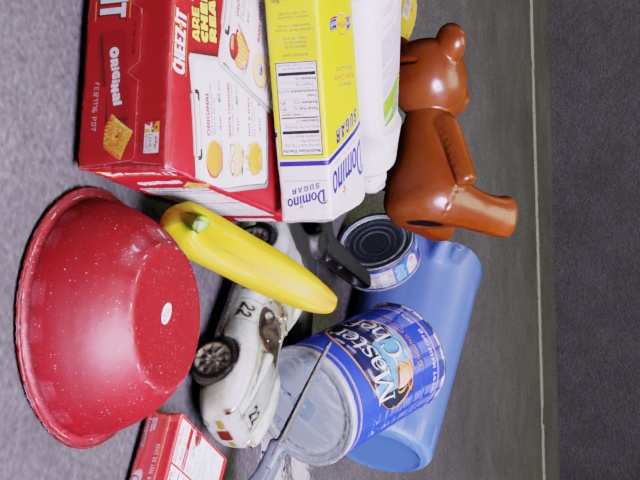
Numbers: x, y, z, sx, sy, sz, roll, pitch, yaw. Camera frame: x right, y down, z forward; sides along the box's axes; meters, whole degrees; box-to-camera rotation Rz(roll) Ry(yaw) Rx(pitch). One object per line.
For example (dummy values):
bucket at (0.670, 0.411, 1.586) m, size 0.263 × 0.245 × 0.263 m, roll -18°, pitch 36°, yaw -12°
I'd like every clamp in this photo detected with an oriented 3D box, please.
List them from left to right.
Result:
clamp at (-0.006, 0.001, 0.985) m, size 0.164 × 0.036 × 0.210 m, roll -43°, pitch 128°, yaw -53°

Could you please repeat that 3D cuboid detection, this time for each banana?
banana at (-0.058, 0.013, 0.757) m, size 0.037 × 0.070 × 0.197 m, roll -56°, pitch 146°, yaw 2°

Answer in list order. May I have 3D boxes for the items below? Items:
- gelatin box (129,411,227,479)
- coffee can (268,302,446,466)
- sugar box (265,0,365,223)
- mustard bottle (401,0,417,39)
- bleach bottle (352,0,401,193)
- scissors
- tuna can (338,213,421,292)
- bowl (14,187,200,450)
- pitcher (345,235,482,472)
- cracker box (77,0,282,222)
gelatin box at (-0.100, 0.168, 0.735) m, size 0.089 × 0.030 × 0.073 m, roll 61°, pitch 35°, yaw -53°
coffee can at (0.029, 0.121, 0.923) m, size 0.140 × 0.103 × 0.103 m, roll -20°, pitch 109°, yaw -49°
sugar box at (-0.002, -0.107, 0.776) m, size 0.093 × 0.048 × 0.176 m, roll -36°, pitch 120°, yaw -68°
mustard bottle at (0.053, -0.278, 1.139) m, size 0.191 × 0.058 × 0.096 m, roll 35°, pitch 63°, yaw -67°
bleach bottle at (0.037, -0.141, 0.939) m, size 0.251 × 0.068 × 0.102 m, roll 84°, pitch 25°, yaw -42°
scissors at (-0.044, 0.170, 0.806) m, size 0.202 × 0.016 × 0.096 m, roll -69°, pitch 161°, yaw 5°
tuna can at (0.060, 0.012, 1.112) m, size 0.033 × 0.086 × 0.086 m, roll 69°, pitch 28°, yaw -43°
bowl at (-0.117, 0.047, 0.653) m, size 0.162 × 0.055 × 0.162 m, roll -1°, pitch 90°, yaw -71°
pitcher at (0.086, 0.123, 1.147) m, size 0.149 × 0.145 × 0.242 m, roll 52°, pitch 44°, yaw -41°
cracker box at (-0.081, -0.107, 0.736) m, size 0.213 × 0.072 × 0.164 m, roll 21°, pitch 70°, yaw -68°
